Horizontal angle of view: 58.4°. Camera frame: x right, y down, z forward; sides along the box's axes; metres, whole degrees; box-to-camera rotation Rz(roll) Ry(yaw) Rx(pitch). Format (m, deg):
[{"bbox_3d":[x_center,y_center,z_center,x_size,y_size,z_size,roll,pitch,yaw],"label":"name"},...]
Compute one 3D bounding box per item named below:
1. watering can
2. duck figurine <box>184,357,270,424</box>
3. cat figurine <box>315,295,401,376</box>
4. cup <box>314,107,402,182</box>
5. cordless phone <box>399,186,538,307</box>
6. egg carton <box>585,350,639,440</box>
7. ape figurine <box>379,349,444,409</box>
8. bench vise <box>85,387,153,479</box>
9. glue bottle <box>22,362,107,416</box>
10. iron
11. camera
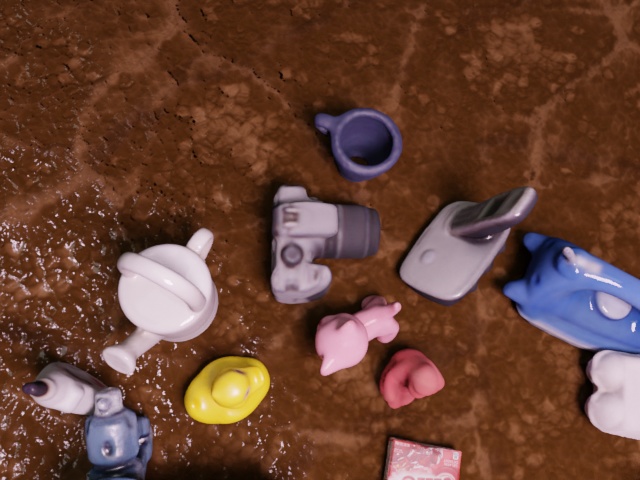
[{"bbox_3d":[-0.170,0.063,0.631,0.101,0.194,0.173,8,75,-4],"label":"watering can"},{"bbox_3d":[-0.108,0.175,0.667,0.105,0.086,0.077,-21,79,-12],"label":"duck figurine"},{"bbox_3d":[0.043,0.110,0.686,0.128,0.117,0.067,-28,81,-13],"label":"cat figurine"},{"bbox_3d":[0.042,-0.119,0.754,0.118,0.095,0.092,26,74,0],"label":"cup"},{"bbox_3d":[0.181,0.003,0.694,0.094,0.185,0.148,35,75,3],"label":"cordless phone"},{"bbox_3d":[0.415,0.202,0.734,0.150,0.069,0.107,9,75,-5],"label":"egg carton"},{"bbox_3d":[0.115,0.169,0.693,0.078,0.092,0.076,11,75,-4],"label":"ape figurine"},{"bbox_3d":[-0.221,0.260,0.562,0.121,0.219,0.207,-24,80,-12],"label":"bench vise"},{"bbox_3d":[-0.274,0.158,0.605,0.078,0.173,0.037,27,74,1],"label":"glue bottle"},{"bbox_3d":[0.375,0.078,0.722,0.258,0.141,0.119,26,74,0],"label":"iron"},{"bbox_3d":[0.007,0.003,0.717,0.137,0.100,0.143,1,76,-7],"label":"camera"}]
